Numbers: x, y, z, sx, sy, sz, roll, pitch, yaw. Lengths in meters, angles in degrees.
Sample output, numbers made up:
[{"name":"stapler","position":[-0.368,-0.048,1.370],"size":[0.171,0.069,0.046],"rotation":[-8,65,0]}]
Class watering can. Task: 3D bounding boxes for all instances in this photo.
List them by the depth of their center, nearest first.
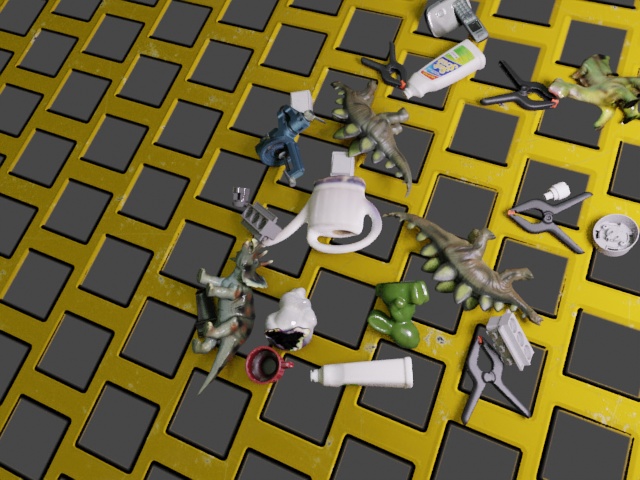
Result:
[{"name":"watering can","position":[0.004,-0.073,1.445],"size":[0.347,0.102,0.228],"rotation":[0,70,19]}]

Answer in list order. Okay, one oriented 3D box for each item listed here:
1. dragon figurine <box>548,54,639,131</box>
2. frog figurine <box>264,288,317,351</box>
[{"name":"dragon figurine","position":[0.840,-0.449,1.452],"size":[0.411,0.119,0.248],"rotation":[-16,61,-6]},{"name":"frog figurine","position":[-0.078,0.209,1.369],"size":[0.137,0.120,0.163],"rotation":[-16,33,12]}]
